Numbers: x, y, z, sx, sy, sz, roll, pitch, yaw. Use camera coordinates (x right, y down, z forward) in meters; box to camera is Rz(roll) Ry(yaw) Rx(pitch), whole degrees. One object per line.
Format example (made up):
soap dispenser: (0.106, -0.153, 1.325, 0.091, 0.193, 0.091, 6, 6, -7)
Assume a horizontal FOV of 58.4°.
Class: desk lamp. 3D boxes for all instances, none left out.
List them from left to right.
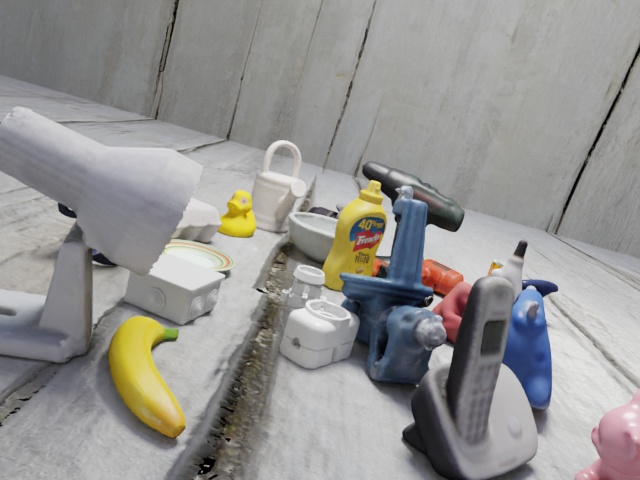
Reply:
desk lamp: (-0.230, -0.002, 0.529, 0.204, 0.213, 0.117, 12, 13, -18)

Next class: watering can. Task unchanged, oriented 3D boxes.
watering can: (-0.088, -0.119, 1.252, 0.172, 0.194, 0.101, 24, 15, 31)

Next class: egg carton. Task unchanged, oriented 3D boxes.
egg carton: (-0.246, -0.036, 0.983, 0.107, 0.069, 0.151, 22, 14, 24)

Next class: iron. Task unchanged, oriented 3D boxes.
iron: (0.268, 0.124, 0.778, 0.118, 0.141, 0.259, 20, 13, 16)

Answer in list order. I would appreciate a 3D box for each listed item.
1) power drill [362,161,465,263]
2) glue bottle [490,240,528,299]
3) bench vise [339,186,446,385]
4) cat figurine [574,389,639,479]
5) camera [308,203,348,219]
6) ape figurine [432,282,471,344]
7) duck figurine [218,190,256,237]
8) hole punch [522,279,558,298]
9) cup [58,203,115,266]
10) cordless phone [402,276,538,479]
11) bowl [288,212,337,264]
power drill: (0.169, -0.034, 1.180, 0.229, 0.208, 0.076, 19, 13, 10)
glue bottle: (0.300, 0.081, 0.929, 0.078, 0.173, 0.037, 20, 13, 17)
bench vise: (0.110, 0.053, 0.706, 0.122, 0.220, 0.206, 6, 16, -38)
cat figurine: (0.308, 0.201, 0.554, 0.128, 0.118, 0.067, 7, 15, -34)
camera: (0.045, -0.036, 1.277, 0.136, 0.101, 0.143, 21, 14, 22)
ape figurine: (0.213, 0.109, 0.886, 0.075, 0.092, 0.078, 26, 16, 37)
duck figurine: (-0.160, -0.057, 1.146, 0.077, 0.086, 0.105, 20, 13, 16)
hole punch: (0.393, 0.106, 1.128, 0.109, 0.091, 0.100, 9, 14, -29)
cup: (-0.297, -0.016, 0.774, 0.118, 0.095, 0.091, 4, 17, -43)
cordless phone: (0.166, 0.125, 0.544, 0.148, 0.185, 0.093, 4, 18, -44)
bowl: (0.010, 0.004, 1.122, 0.167, 0.075, 0.167, 16, 13, -3)
